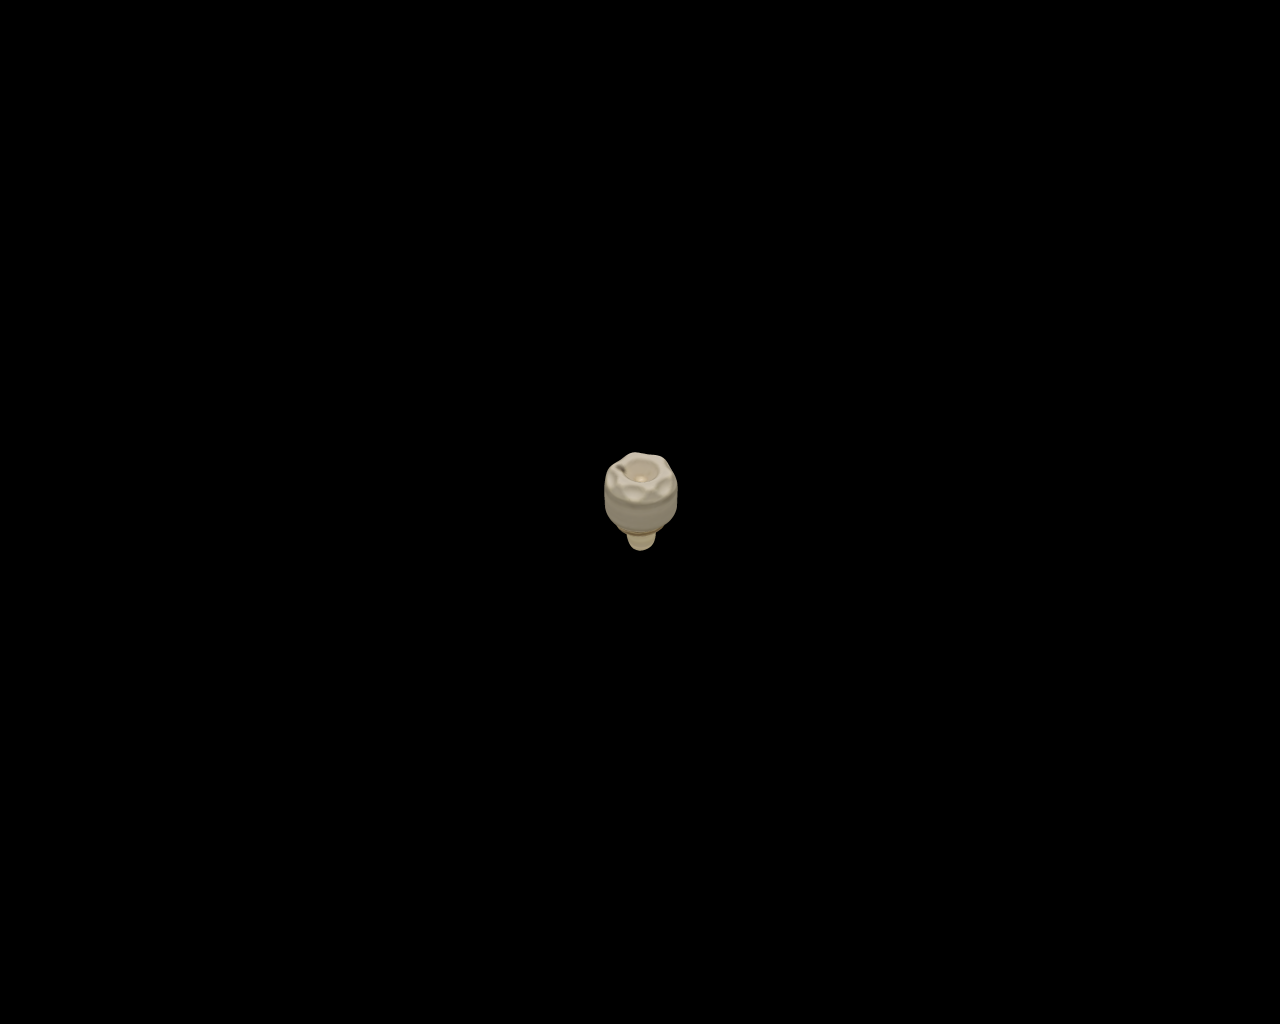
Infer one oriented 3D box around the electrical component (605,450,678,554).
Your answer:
[{"bbox_3d":[0.001,-0.003,0.650,0.043,0.062,0.043,0,41,0],"label":"electrical component"}]
